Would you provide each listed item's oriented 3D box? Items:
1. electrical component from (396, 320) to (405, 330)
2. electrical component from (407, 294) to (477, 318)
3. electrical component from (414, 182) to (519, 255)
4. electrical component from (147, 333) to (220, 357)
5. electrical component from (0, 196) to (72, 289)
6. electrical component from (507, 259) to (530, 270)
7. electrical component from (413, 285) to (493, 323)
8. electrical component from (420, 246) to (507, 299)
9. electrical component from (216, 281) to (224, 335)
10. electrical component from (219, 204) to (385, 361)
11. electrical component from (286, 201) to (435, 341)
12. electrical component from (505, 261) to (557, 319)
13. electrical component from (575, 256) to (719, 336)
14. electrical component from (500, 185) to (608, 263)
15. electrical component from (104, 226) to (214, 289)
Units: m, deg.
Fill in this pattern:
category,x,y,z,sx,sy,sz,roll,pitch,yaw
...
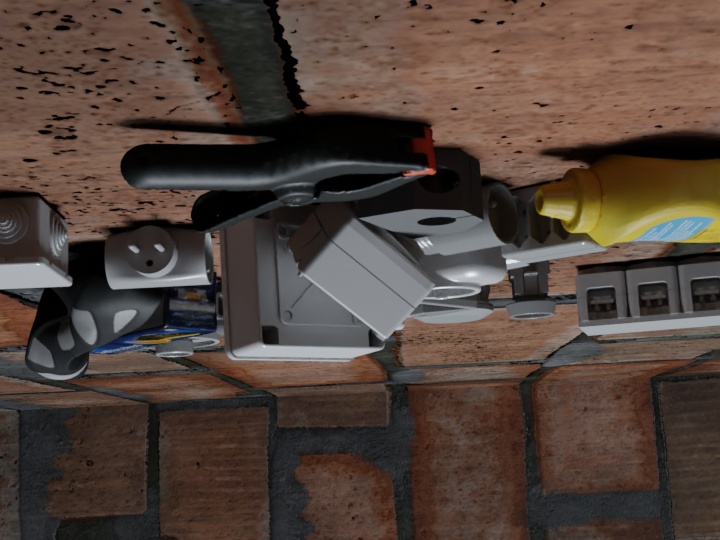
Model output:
category,x,y,z,sx,sy,sz,roll,pitch,yaw
electrical component,-0.007,0.040,1.122,0.089,0.050,0.056,-9,169,33
electrical component,0.062,0.015,0.971,0.096,0.061,0.062,7,166,-44
electrical component,0.066,-0.033,0.758,0.081,0.043,0.043,-10,167,36
electrical component,-0.202,0.062,1.166,0.108,0.060,0.108,-3,169,-1
electrical component,-0.253,-0.018,0.744,0.100,0.048,0.099,-2,170,-2
electrical component,0.107,-0.015,0.880,0.065,0.044,0.044,-11,167,19
electrical component,0.090,0.023,1.056,0.080,0.051,0.080,-3,170,0
electrical component,0.064,-0.011,0.837,0.095,0.059,0.054,-10,167,36
electrical component,-0.107,0.037,1.063,0.057,0.058,0.078,-7,169,35
electrical component,-0.043,0.009,0.784,0.109,0.108,0.056,4,165,-35
electrical component,0.007,-0.003,0.731,0.096,0.061,0.061,39,-171,-22
electrical component,0.162,0.017,1.026,0.048,0.055,0.066,-4,170,4
electrical component,0.301,0.026,1.097,0.150,0.061,0.089,-6,169,17
electrical component,0.147,-0.032,0.775,0.066,0.047,0.077,-10,168,35
electrical component,-0.156,-0.012,0.819,0.077,0.043,0.079,-3,170,1
